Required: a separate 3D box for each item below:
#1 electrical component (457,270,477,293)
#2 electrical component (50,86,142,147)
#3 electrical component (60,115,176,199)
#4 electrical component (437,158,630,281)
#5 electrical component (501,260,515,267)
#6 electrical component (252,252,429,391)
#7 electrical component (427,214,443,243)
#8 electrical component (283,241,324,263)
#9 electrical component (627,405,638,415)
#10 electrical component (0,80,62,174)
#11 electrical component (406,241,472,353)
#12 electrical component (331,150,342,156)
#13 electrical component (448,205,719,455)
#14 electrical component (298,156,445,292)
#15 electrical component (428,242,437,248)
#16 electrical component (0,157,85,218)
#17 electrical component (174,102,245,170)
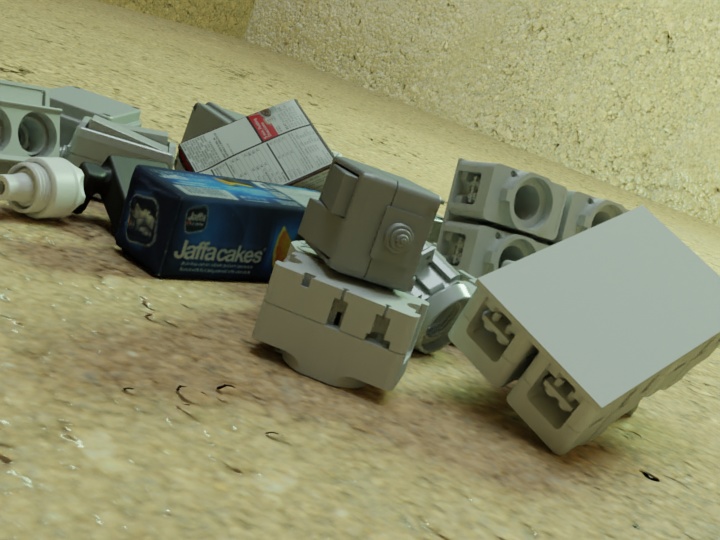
[{"bbox_3d":[0.085,0.033,0.819,0.064,0.042,0.081,5,18,-36],"label":"electrical component"},{"bbox_3d":[-0.248,-0.124,0.960,0.078,0.057,0.113,19,13,-1],"label":"electrical component"},{"bbox_3d":[-0.201,-0.091,0.878,0.096,0.061,0.061,16,13,-13],"label":"electrical component"},{"bbox_3d":[0.165,-0.025,0.977,0.186,0.105,0.060,14,0,-34],"label":"electrical component"},{"bbox_3d":[0.152,0.033,0.867,0.096,0.061,0.061,9,16,-36],"label":"electrical component"},{"bbox_3d":[-0.012,0.033,0.642,0.089,0.055,0.050,21,13,8],"label":"electrical component"},{"bbox_3d":[0.010,-0.044,0.997,0.109,0.056,0.109,9,16,-39],"label":"electrical component"},{"bbox_3d":[-0.019,0.017,0.711,0.080,0.051,0.080,18,13,-4],"label":"electrical component"},{"bbox_3d":[0.175,0.059,0.789,0.096,0.061,0.061,18,13,-4],"label":"electrical component"},{"bbox_3d":[-0.288,-0.102,0.789,0.063,0.078,0.121,1,0,36],"label":"electrical component"},{"bbox_3d":[0.044,0.021,0.752,0.058,0.078,0.057,-27,57,-28],"label":"electrical component"},{"bbox_3d":[-0.058,-0.109,1.160,0.062,0.061,0.096,19,13,1],"label":"electrical component"},{"bbox_3d":[0.158,0.036,0.702,0.186,0.060,0.105,-21,60,-41],"label":"electrical component"},{"bbox_3d":[0.005,-0.030,0.657,0.061,0.061,0.096,18,8,-18],"label":"electrical component"},{"bbox_3d":[0.000,0.000,0.803,0.062,0.061,0.096,30,24,35],"label":"electrical component"},{"bbox_3d":[-0.225,-0.057,0.744,0.043,0.043,0.062,25,16,27],"label":"electrical component"},{"bbox_3d":[-0.126,-0.109,1.026,0.057,0.078,0.113,14,13,-33],"label":"electrical component"}]
